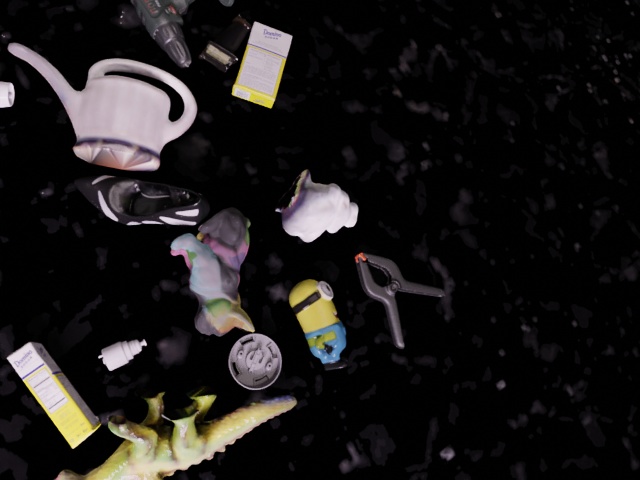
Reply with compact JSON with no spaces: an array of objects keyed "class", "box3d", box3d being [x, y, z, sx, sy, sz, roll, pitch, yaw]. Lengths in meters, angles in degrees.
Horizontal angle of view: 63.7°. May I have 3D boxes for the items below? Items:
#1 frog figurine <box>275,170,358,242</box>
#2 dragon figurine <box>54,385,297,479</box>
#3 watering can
[{"class":"frog figurine","box3d":[0.003,-0.053,1.057,0.158,0.124,0.136,29,102,-18]},{"class":"dragon figurine","box3d":[-0.242,0.388,0.876,0.410,0.122,0.243,5,91,-18]},{"class":"watering can","box3d":[-0.415,-0.248,0.978,0.347,0.103,0.227,8,73,-17]}]
